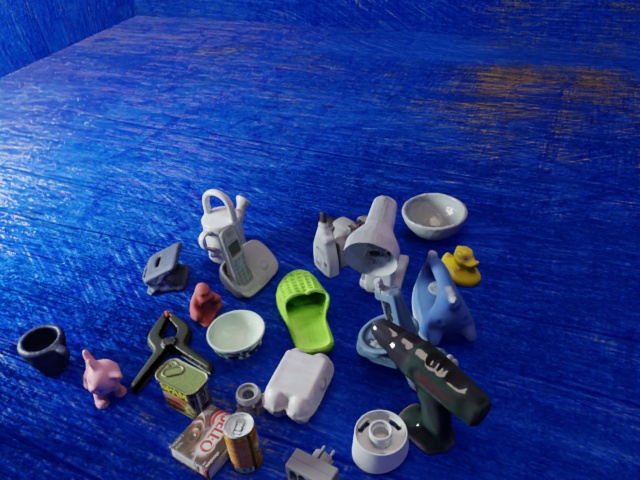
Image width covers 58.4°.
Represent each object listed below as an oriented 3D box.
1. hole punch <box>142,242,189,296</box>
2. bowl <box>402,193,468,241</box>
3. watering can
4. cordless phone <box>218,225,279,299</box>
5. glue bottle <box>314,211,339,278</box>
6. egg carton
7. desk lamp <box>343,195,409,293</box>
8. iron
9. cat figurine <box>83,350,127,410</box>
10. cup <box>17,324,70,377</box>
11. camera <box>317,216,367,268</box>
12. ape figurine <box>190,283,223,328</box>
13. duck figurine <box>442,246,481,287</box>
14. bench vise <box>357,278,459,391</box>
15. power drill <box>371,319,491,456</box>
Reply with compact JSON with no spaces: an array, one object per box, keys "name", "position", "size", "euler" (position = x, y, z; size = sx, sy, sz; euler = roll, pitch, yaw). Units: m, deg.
[{"name":"hole punch","position":[-0.378,0.068,1.390],"size":[0.101,0.091,0.108],"euler":[-5,37,-1]},{"name":"bowl","position":[0.295,-0.049,1.486],"size":[0.167,0.075,0.167],"euler":[-3,37,2]},{"name":"watering can","position":[-0.243,-0.048,1.444],"size":[0.100,0.194,0.173],"euler":[3,38,11]},{"name":"cordless phone","position":[-0.174,0.031,1.339],"size":[0.093,0.185,0.148],"euler":[16,42,26]},{"name":"glue bottle","position":[0.013,0.005,1.363],"size":[0.037,0.173,0.078],"euler":[-24,41,-23]},{"name":"egg carton","position":[-0.039,0.276,1.093],"size":[0.107,0.069,0.150],"euler":[9,39,18]},{"name":"desk lamp","position":[0.133,0.022,1.294],"size":[0.117,0.214,0.203],"euler":[7,38,16]},{"name":"iron","position":[0.255,0.103,1.233],"size":[0.118,0.142,0.258],"euler":[-7,37,-2]},{"name":"cat figurine","position":[-0.427,0.261,1.115],"size":[0.067,0.118,0.127],"euler":[-31,44,-30]},{"name":"cup","position":[-0.549,0.239,1.177],"size":[0.117,0.095,0.092],"euler":[13,40,22]},{"name":"camera","position":[0.067,-0.020,1.451],"size":[0.143,0.101,0.136],"euler":[-28,42,-27]},{"name":"ape figurine","position":[-0.260,0.137,1.284],"size":[0.078,0.092,0.076],"euler":[-21,40,-20]},{"name":"duck figurine","position":[0.331,0.051,1.340],"size":[0.078,0.086,0.104],"euler":[-28,42,-27]},{"name":"bench vise","position":[0.166,0.171,1.085],"size":[0.207,0.220,0.121],"euler":[9,39,18]},{"name":"power drill","position":[0.177,0.259,0.976],"size":[0.228,0.209,0.076],"euler":[28,48,36]}]
